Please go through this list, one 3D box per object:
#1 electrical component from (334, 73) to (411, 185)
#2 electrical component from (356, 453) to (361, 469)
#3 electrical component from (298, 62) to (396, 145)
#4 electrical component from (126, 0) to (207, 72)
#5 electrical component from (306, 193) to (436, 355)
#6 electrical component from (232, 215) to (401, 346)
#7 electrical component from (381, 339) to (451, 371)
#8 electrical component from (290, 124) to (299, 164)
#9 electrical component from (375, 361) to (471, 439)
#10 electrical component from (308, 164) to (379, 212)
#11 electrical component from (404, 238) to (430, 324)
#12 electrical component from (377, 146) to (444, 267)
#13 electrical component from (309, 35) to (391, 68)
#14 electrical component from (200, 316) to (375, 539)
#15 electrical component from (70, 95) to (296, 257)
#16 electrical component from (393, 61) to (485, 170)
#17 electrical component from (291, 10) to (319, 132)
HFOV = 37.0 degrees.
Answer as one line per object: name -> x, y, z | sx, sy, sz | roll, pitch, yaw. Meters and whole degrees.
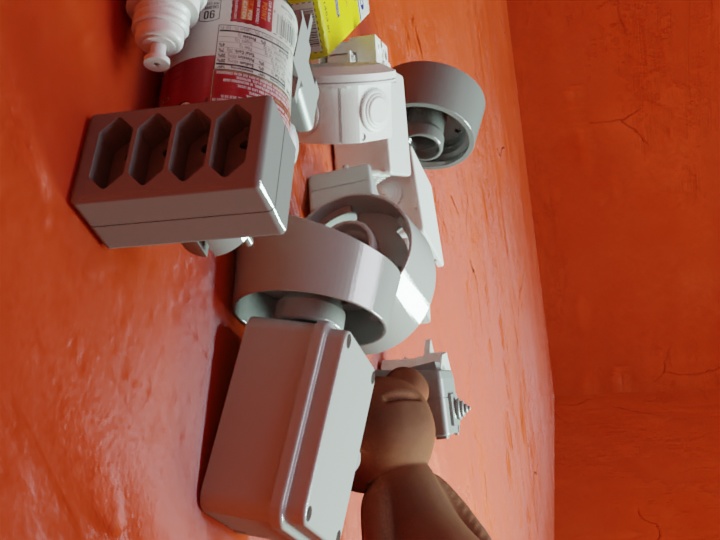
electrical component -> 0.008, -0.121, 0.904 | 0.100, 0.048, 0.099 | -17, 102, -76
electrical component -> -0.023, 0.106, 0.712 | 0.062, 0.048, 0.048 | -90, 168, -49
electrical component -> -0.015, -0.116, 0.740 | 0.080, 0.080, 0.051 | -49, 139, -72
electrical component -> -0.091, -0.129, 0.503 | 0.040, 0.040, 0.078 | 57, 31, -64
electrical component -> 0.000, 0.000, 0.733 | 0.064, 0.099, 0.099 | 54, 33, -55
electrical component -> -0.026, 0.005, 0.622 | 0.099, 0.099, 0.064 | 60, 35, -61
electrical component -> 0.050, 0.107, 0.976 | 0.081, 0.064, 0.042 | -79, 159, -48
electrical component -> -0.057, -0.073, 0.628 | 0.062, 0.048, 0.048 | -48, 132, -81
electrical component -> 0.040, 0.106, 0.863 | 0.062, 0.096, 0.061 | 22, 61, -75
electrical component -> -0.007, -0.048, 0.823 | 0.083, 0.047, 0.075 | 71, 10, -47
electrical component -> 0.031, 0.017, 0.952 | 0.089, 0.050, 0.055 | 57, 30, -64
electrical component -> 0.040, -0.053, 0.993 | 0.099, 0.048, 0.099 | 53, 27, -63
electrical component -> -0.010, -0.154, 0.823 | 0.066, 0.055, 0.048 | 3, 83, -77
electrical component -> -0.036, 0.089, 0.590 | 0.078, 0.057, 0.113 | 61, 38, -61
electrical component -> -0.069, -0.031, 0.472 | 0.075, 0.083, 0.047 | 66, 24, -55
electrical component -> 0.062, -0.139, 1.024 | 0.108, 0.108, 0.060 | 67, 29, -54
electrical component -> -0.051, -0.120, 0.666 | 0.063, 0.042, 0.081 | 73, 19, -47
